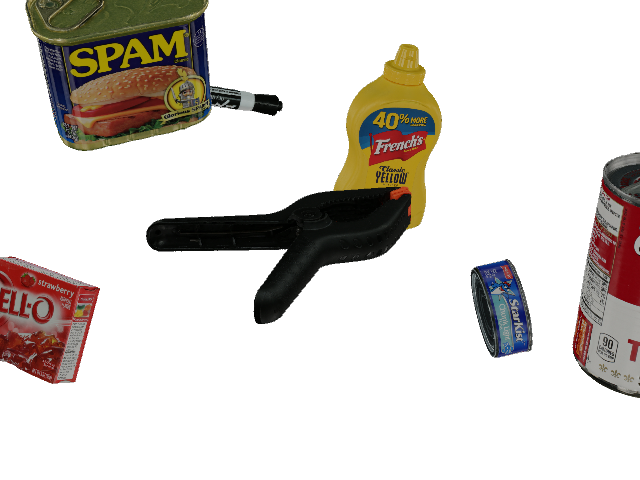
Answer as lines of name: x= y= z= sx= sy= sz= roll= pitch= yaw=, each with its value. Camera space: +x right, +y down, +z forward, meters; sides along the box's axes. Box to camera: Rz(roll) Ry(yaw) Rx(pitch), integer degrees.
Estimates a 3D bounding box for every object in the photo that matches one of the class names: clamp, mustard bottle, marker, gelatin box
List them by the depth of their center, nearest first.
gelatin box: x=-0.212 y=0.057 z=0.784 sx=0.089 sy=0.073 sz=0.030 roll=17 pitch=3 yaw=25
clamp: x=-0.019 y=-0.006 z=0.827 sx=0.209 sy=0.036 sz=0.165 roll=-23 pitch=34 yaw=-38
marker: x=-0.092 y=-0.129 z=0.960 sx=0.121 sy=0.020 sz=0.020 roll=6 pitch=-2 yaw=-22
mustard bottle: x=0.072 y=-0.105 z=1.082 sx=0.096 sy=0.192 sz=0.058 roll=3 pitch=27 yaw=-13

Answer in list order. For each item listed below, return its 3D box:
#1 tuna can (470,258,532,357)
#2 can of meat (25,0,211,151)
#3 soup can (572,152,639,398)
tuna can: x=0.162 y=0.062 z=0.964 sx=0.033 sy=0.086 sz=0.086 roll=-12 pitch=0 yaw=-1
can of meat: x=-0.117 y=-0.108 z=0.639 sx=0.102 sy=0.084 sz=0.057 roll=-14 pitch=47 yaw=-14
soup can: x=0.162 y=0.017 z=0.515 sx=0.068 sy=0.102 sz=0.068 roll=2 pitch=27 yaw=-1
